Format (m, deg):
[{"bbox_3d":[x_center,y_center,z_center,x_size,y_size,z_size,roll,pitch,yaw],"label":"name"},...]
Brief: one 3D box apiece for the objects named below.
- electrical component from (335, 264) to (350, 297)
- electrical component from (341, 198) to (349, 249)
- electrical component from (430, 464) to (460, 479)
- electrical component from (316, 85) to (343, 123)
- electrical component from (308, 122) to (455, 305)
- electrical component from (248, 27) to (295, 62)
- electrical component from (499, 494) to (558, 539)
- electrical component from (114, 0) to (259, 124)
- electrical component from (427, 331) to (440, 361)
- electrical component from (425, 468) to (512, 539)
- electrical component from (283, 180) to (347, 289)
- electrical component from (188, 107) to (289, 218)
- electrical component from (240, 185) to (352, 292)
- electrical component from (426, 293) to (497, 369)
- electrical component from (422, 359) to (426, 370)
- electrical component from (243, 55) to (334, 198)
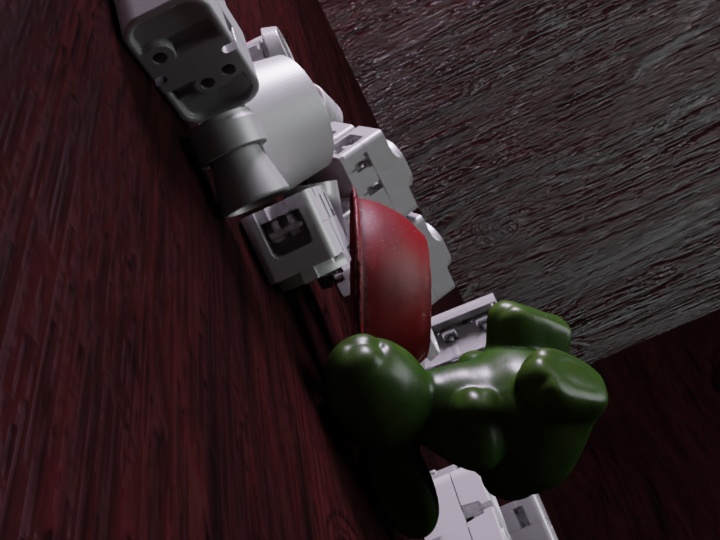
[{"bbox_3d":[0.000,0.000,0.989,0.040,0.046,0.040,-24,90,-83],"label":"electrical component"},{"bbox_3d":[-0.012,-0.034,1.018,0.045,0.045,0.055,-101,166,-63],"label":"electrical component"},{"bbox_3d":[0.091,0.193,0.957,0.048,0.062,0.048,-24,90,-83],"label":"electrical component"},{"bbox_3d":[-0.052,-0.166,1.141,0.055,0.055,0.047,69,11,25],"label":"electrical component"},{"bbox_3d":[0.018,-0.054,1.082,0.105,0.060,0.186,22,-36,59],"label":"electrical component"},{"bbox_3d":[-0.085,-0.169,0.882,0.066,0.055,0.048,-94,158,-72],"label":"electrical component"},{"bbox_3d":[0.124,0.237,0.936,0.050,0.089,0.055,45,22,-72],"label":"electrical component"},{"bbox_3d":[-0.104,-0.142,0.642,0.095,0.054,0.059,56,12,-55],"label":"electrical component"},{"bbox_3d":[0.040,0.067,1.018,0.078,0.057,0.058,41,25,-74],"label":"electrical component"},{"bbox_3d":[0.086,0.210,0.861,0.095,0.059,0.053,-108,171,-45],"label":"electrical component"},{"bbox_3d":[-0.032,-0.026,0.827,0.043,0.043,0.081,-44,124,-83],"label":"electrical component"},{"bbox_3d":[-0.074,-0.065,0.649,0.045,0.045,0.055,-24,89,-83],"label":"electrical component"},{"bbox_3d":[-0.041,-0.021,0.730,0.089,0.050,0.055,-55,120,-82],"label":"electrical component"},{"bbox_3d":[0.108,0.083,1.214,0.078,0.121,0.063,56,15,-56],"label":"electrical component"},{"bbox_3d":[0.024,0.048,0.912,0.075,0.047,0.083,67,14,-59],"label":"electrical component"},{"bbox_3d":[-0.065,-0.106,0.788,0.099,0.064,0.099,46,-27,33],"label":"electrical component"}]
